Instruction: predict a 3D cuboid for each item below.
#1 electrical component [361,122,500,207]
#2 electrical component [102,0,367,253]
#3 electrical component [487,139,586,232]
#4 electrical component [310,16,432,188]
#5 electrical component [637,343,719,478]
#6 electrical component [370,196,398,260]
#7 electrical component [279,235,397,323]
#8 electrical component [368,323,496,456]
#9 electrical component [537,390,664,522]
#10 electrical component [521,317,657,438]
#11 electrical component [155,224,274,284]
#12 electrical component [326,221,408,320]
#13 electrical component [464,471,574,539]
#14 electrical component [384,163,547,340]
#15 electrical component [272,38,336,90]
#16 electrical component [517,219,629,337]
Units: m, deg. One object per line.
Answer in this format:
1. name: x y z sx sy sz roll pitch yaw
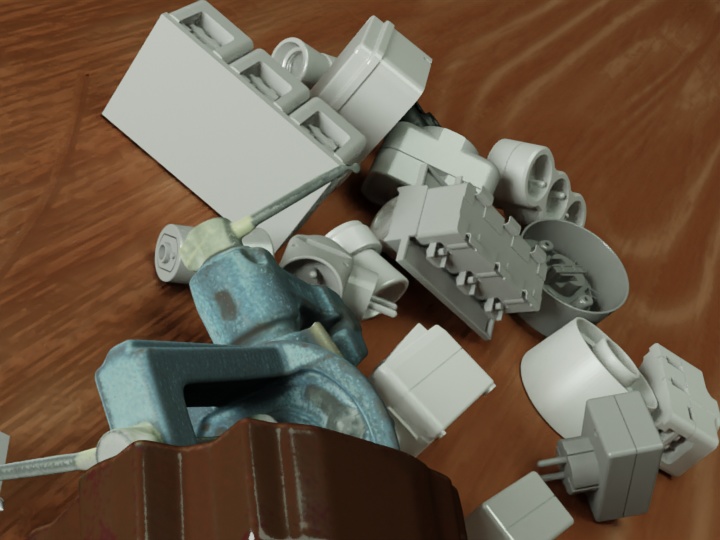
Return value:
1. electrical component: 0.057 -0.072 0.842 0.095 0.053 0.059 25 68 -2
2. electrical component: -0.082 -0.097 0.725 0.150 0.089 0.061 40 32 -1
3. electrical component: 0.139 -0.067 0.934 0.074 0.052 0.138 17 -13 35
4. electrical component: -0.004 -0.130 0.827 0.057 0.113 0.078 36 32 -13
5. electrical component: 0.246 0.113 0.854 0.056 0.050 0.089 31 33 -15
6. electrical component: 0.040 -0.023 0.809 0.062 0.048 0.048 35 31 -24
7. electrical component: -0.014 0.012 0.675 0.079 0.043 0.077 21 11 -2
8. electrical component: 0.026 0.080 0.648 0.061 0.061 0.096 47 32 9
9. electrical component: 0.156 0.129 0.724 0.076 0.083 0.047 -10 47 -4
10. electrical component: 0.176 0.087 0.822 0.099 0.064 0.099 40 19 -17
11. electrical component: -0.091 -0.007 0.653 0.065 0.044 0.044 7 45 -36
12. electrical component: 0.000 0.000 0.735 0.045 0.045 0.055 -8 56 -51
13. electrical component: 0.097 0.169 0.629 0.076 0.047 0.066 52 33 17
14. electrical component: 0.081 -0.012 0.772 0.121 0.063 0.078 40 55 -42
15. electrical component: -0.038 -0.166 0.904 0.065 0.044 0.044 6 45 -49
16. electrical component: 0.163 0.008 0.881 0.099 0.064 0.099 27 34 -21
